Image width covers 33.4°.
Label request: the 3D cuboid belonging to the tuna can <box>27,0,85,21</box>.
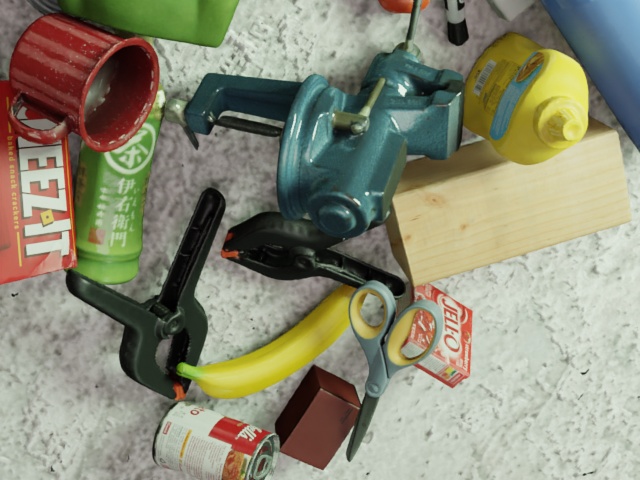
[{"bbox_3d":[-0.206,-0.225,0.881,0.086,0.034,0.086,-3,109,-8],"label":"tuna can"}]

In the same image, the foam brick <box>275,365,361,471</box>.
[{"bbox_3d":[-0.002,0.174,1.041,0.053,0.051,0.078,29,102,-17],"label":"foam brick"}]

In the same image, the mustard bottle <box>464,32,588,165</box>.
[{"bbox_3d":[0.176,-0.114,0.892,0.058,0.192,0.096,26,103,-16],"label":"mustard bottle"}]

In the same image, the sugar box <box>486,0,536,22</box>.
[{"bbox_3d":[0.200,-0.281,0.917,0.176,0.048,0.093,-39,110,9],"label":"sugar box"}]

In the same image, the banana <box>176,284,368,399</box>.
[{"bbox_3d":[-0.035,0.101,1.007,0.197,0.037,0.069,-28,145,-9],"label":"banana"}]

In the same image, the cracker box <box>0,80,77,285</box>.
[{"bbox_3d":[-0.293,-0.041,0.832,0.072,0.213,0.164,5,101,36],"label":"cracker box"}]

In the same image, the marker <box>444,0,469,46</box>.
[{"bbox_3d":[0.114,-0.216,0.915,0.020,0.020,0.121,-18,138,-2],"label":"marker"}]

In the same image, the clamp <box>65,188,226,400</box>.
[{"bbox_3d":[-0.136,0.060,0.962,0.164,0.036,0.210,-38,141,-27],"label":"clamp"}]

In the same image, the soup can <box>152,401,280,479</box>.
[{"bbox_3d":[-0.098,0.198,1.004,0.102,0.068,0.068,17,109,20],"label":"soup can"}]

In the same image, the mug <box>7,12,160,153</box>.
[{"bbox_3d":[-0.191,-0.117,0.821,0.117,0.082,0.093,-52,156,-28],"label":"mug"}]

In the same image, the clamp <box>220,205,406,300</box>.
[{"bbox_3d":[-0.006,0.001,0.951,0.171,0.039,0.120,7,134,8],"label":"clamp"}]

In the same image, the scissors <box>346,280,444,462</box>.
[{"bbox_3d":[0.040,0.116,0.980,0.096,0.016,0.202,41,125,9],"label":"scissors"}]

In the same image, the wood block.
[{"bbox_3d":[0.164,-0.039,0.971,0.206,0.091,0.090,-17,111,-3],"label":"wood block"}]

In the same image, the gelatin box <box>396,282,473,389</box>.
[{"bbox_3d":[0.108,0.085,1.007,0.073,0.089,0.030,32,129,-16],"label":"gelatin box"}]

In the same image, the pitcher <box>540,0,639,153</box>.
[{"bbox_3d":[0.285,-0.178,0.903,0.145,0.149,0.242,-33,122,21],"label":"pitcher"}]

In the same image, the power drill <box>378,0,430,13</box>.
[{"bbox_3d":[0.006,-0.277,0.882,0.187,0.057,0.184,-4,110,-7],"label":"power drill"}]
